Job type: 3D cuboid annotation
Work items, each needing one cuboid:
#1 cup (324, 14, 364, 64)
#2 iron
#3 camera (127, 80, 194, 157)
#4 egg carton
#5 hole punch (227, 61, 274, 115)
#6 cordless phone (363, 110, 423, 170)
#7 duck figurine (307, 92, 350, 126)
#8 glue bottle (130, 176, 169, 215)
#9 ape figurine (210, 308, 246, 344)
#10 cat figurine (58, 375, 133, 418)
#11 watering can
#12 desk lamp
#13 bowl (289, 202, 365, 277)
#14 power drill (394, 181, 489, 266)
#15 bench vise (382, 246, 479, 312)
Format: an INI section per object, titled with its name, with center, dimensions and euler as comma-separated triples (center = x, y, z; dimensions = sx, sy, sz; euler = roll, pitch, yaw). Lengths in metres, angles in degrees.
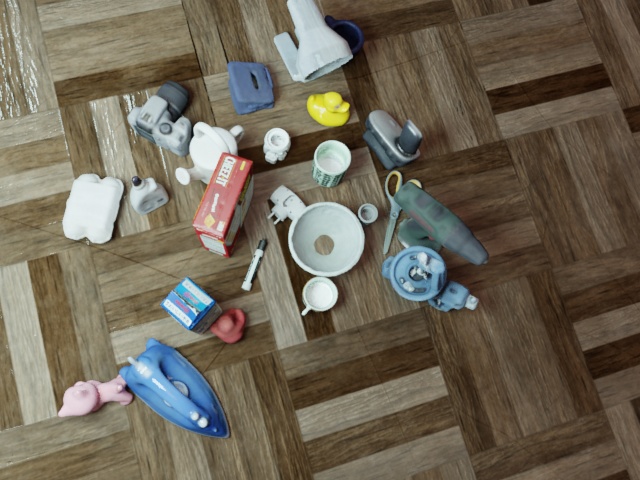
[cup]
center = 0.045, -0.470, 1.366
dimensions = 0.092, 0.095, 0.117
euler = -37, 83, -12
[iron]
center = -0.280, 0.310, 1.136
dimensions = 0.258, 0.141, 0.119
euler = 40, 77, 4
[camera]
center = -0.338, -0.283, 1.282
dimensions = 0.143, 0.100, 0.137
euler = 28, 76, 1
[egg carton]
center = -0.488, -0.068, 1.235
dimensions = 0.107, 0.069, 0.150
euler = 10, 77, -4
[hole punch]
center = -0.159, -0.359, 1.322
dimensions = 0.101, 0.091, 0.108
euler = -15, 79, -9
[cordless phone]
center = 0.173, -0.248, 1.284
dimensions = 0.094, 0.185, 0.147
euler = -40, 84, -12
[duck figurine]
center = 0.022, -0.316, 1.334
dimensions = 0.104, 0.086, 0.077
euler = 22, 76, -1
[glue bottle]
center = -0.368, -0.102, 1.202
dimensions = 0.078, 0.173, 0.037
euler = -29, 82, -11
[ape figurine]
center = -0.193, 0.178, 1.200
dimensions = 0.078, 0.092, 0.076
euler = -11, 79, -8
[cat figurine]
center = -0.445, 0.308, 1.132
dimensions = 0.128, 0.117, 0.067
euler = -13, 79, -8
[watering can]
center = -0.230, -0.184, 1.223
dimensions = 0.101, 0.194, 0.173
euler = 22, 76, 0
[desk lamp]
center = -0.023, -0.440, 1.291
dimensions = 0.118, 0.213, 0.203
euler = -26, 81, -10
[bowl]
center = 0.012, 0.005, 1.268
dimensions = 0.167, 0.074, 0.167
euler = 1, 77, -6
[power drill]
center = 0.244, -0.018, 1.228
dimensions = 0.229, 0.208, 0.076
euler = 45, 77, 5
[bench vise]
center = 0.246, 0.073, 1.203
dimensions = 0.207, 0.219, 0.121
euler = 10, 77, -3
